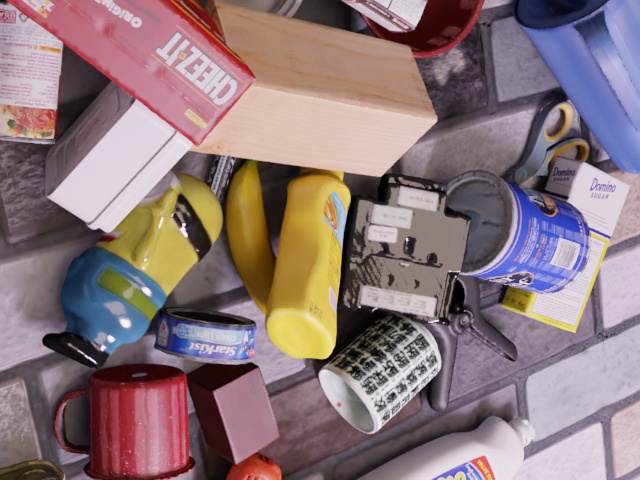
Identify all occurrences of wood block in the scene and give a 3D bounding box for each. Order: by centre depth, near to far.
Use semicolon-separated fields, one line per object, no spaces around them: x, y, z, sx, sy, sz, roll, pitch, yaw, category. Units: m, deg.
-0.015;-0.124;0.906;0.205;0.091;0.090;5;56;-36;wood block

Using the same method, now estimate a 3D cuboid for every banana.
-0.046;0.017;0.966;0.069;0.037;0.198;-28;114;-31;banana

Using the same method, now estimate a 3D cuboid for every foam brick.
-0.078;0.150;0.961;0.052;0.051;0.078;-26;112;-29;foam brick

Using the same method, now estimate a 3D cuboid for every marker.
-0.085;-0.064;0.936;0.020;0.020;0.121;18;88;-35;marker

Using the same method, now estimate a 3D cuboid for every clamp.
0.148;0.083;1.111;0.120;0.039;0.171;-23;111;-33;clamp

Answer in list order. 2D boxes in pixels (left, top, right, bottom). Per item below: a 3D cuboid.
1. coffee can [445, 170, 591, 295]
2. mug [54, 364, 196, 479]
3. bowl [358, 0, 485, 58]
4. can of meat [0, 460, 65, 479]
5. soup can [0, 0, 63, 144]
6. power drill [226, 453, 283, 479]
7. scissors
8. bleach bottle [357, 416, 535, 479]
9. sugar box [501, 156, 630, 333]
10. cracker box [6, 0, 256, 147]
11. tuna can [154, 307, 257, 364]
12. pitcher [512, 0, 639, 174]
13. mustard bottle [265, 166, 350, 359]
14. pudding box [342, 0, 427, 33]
0.192;-0.005;1.073;0.140;0.103;0.103;14;90;-44;coffee can
-0.163;0.150;0.890;0.117;0.093;0.081;-1;95;2;mug
0.080;-0.251;0.991;0.161;0.055;0.162;-7;103;-33;bowl
-0.253;0.235;0.855;0.101;0.058;0.084;-12;107;-32;can of meat
-0.228;-0.126;0.798;0.068;0.069;0.102;2;97;-35;soup can
-0.032;0.308;0.983;0.187;0.057;0.184;25;93;-12;power drill
0.214;-0.089;1.136;0.201;0.016;0.096;-17;111;-32;scissors
0.129;0.248;1.115;0.250;0.068;0.102;-26;113;-30;bleach bottle
0.269;0.005;1.168;0.093;0.048;0.176;19;90;-39;sugar box
-0.146;-0.175;0.752;0.072;0.214;0.164;-47;124;9;cracker box
-0.098;0.081;0.914;0.085;0.086;0.034;7;93;-35;tuna can
0.313;-0.177;1.115;0.149;0.145;0.242;-53;125;-18;pitcher
-0.007;0.001;0.942;0.096;0.058;0.191;66;27;-57;mustard bottle
0.061;-0.249;0.922;0.089;0.039;0.113;24;83;-34;pudding box
